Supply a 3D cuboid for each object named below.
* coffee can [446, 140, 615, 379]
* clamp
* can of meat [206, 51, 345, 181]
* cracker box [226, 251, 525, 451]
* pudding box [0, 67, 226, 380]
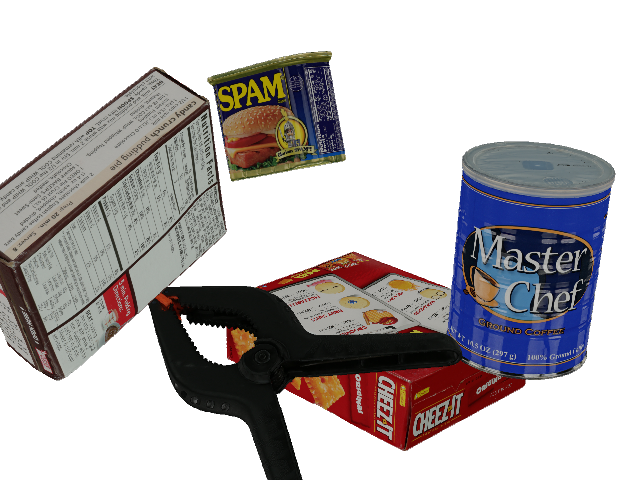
[{"bbox_3d":[0.145,0.012,0.750,0.103,0.140,0.103,2,22,-1],"label":"coffee can"},{"bbox_3d":[-0.024,0.080,0.698,0.210,0.164,0.036,35,-25,30],"label":"clamp"},{"bbox_3d":[-0.033,-0.095,0.828,0.102,0.084,0.057,-7,6,40],"label":"can of meat"},{"bbox_3d":[0.047,0.088,0.922,0.163,0.072,0.214,-18,29,-41],"label":"cracker box"},{"bbox_3d":[-0.092,-0.006,0.457,0.039,0.113,0.090,31,-31,23],"label":"pudding box"}]
